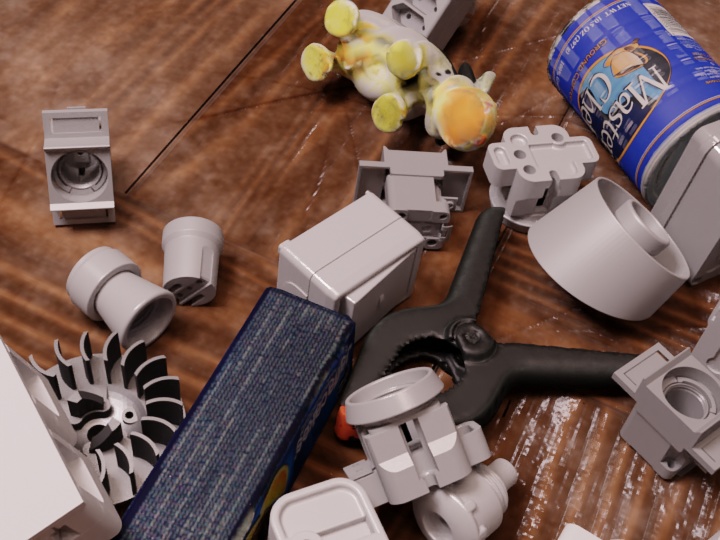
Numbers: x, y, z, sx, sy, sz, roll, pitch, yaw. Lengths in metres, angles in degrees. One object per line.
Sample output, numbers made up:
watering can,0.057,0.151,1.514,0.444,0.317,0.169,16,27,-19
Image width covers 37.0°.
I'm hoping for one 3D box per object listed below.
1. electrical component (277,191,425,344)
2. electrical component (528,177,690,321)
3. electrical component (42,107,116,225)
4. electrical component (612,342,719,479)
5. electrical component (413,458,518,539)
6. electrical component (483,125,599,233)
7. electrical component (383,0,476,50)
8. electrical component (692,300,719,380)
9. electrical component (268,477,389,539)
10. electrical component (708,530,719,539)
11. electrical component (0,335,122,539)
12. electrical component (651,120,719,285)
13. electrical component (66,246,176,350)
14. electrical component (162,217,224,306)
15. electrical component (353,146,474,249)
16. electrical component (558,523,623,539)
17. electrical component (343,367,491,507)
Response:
electrical component,0.000,0.000,0.697,0.096,0.061,0.061,-34,62,-30
electrical component,0.171,-0.013,0.726,0.099,0.064,0.099,35,27,-21
electrical component,-0.189,-0.074,0.727,0.042,0.081,0.063,-3,29,-11
electrical component,0.191,0.089,0.650,0.042,0.063,0.081,-27,59,-28
electrical component,0.064,0.130,0.611,0.062,0.048,0.048,-30,60,-36
electrical component,0.125,-0.064,0.771,0.078,0.057,0.058,-6,52,-13
electrical component,0.072,-0.223,0.891,0.047,0.083,0.076,42,19,24
electrical component,0.279,0.051,0.686,0.113,0.078,0.057,31,56,17
electrical component,-0.011,0.166,0.559,0.054,0.059,0.095,-15,54,-20
electrical component,0.233,0.180,0.582,0.108,0.060,0.108,4,50,-5
electrical component,-0.223,0.132,0.522,0.186,0.060,0.105,-34,61,-6
electrical component,0.256,-0.052,0.745,0.078,0.113,0.057,-20,59,-23
electrical component,-0.149,0.017,0.671,0.055,0.045,0.045,37,55,21
electrical component,-0.110,-0.005,0.700,0.040,0.040,0.046,2,55,-6
electrical component,0.038,-0.049,0.756,0.081,0.042,0.063,2,51,-6
electrical component,0.161,0.209,0.518,0.186,0.105,0.060,30,52,16
electrical component,0.025,0.090,0.596,0.078,0.058,0.057,-22,95,-8
